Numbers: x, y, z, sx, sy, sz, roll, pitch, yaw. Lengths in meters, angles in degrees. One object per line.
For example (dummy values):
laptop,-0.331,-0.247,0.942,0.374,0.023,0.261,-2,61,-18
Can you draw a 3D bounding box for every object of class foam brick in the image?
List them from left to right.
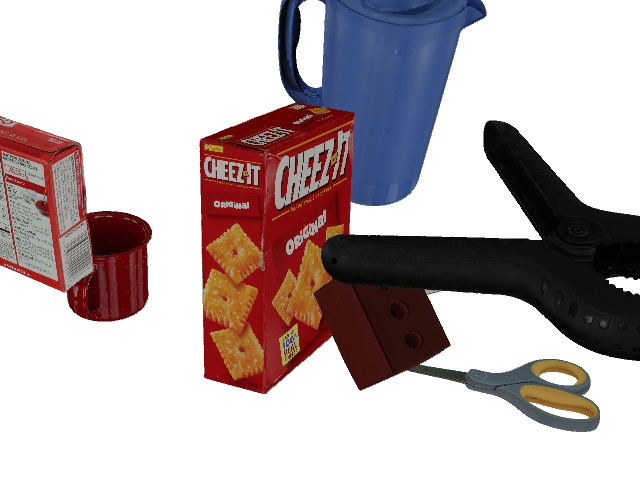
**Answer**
foam brick,0.041,0.054,0.728,0.052,0.078,0.051,-21,-9,-34

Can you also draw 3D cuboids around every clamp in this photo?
clamp,0.116,0.012,0.531,0.164,0.036,0.210,-31,46,-32

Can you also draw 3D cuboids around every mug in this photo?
mug,-0.216,0.034,1.060,0.093,0.081,0.117,6,30,6

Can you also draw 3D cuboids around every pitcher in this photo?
pitcher,0.050,-0.154,1.042,0.144,0.243,0.149,-30,56,-31

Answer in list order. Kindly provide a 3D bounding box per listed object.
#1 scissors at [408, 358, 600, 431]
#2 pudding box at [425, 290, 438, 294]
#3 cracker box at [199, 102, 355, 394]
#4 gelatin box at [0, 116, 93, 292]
scissors,0.153,0.117,0.950,0.202,0.016,0.096,19,32,21
pudding box,0.148,0.043,1.535,0.113,0.039,0.090,-15,24,-19
cracker box,-0.033,0.002,0.932,0.072,0.214,0.164,12,22,24
gelatin box,-0.169,-0.023,0.612,0.073,0.089,0.030,19,36,25
